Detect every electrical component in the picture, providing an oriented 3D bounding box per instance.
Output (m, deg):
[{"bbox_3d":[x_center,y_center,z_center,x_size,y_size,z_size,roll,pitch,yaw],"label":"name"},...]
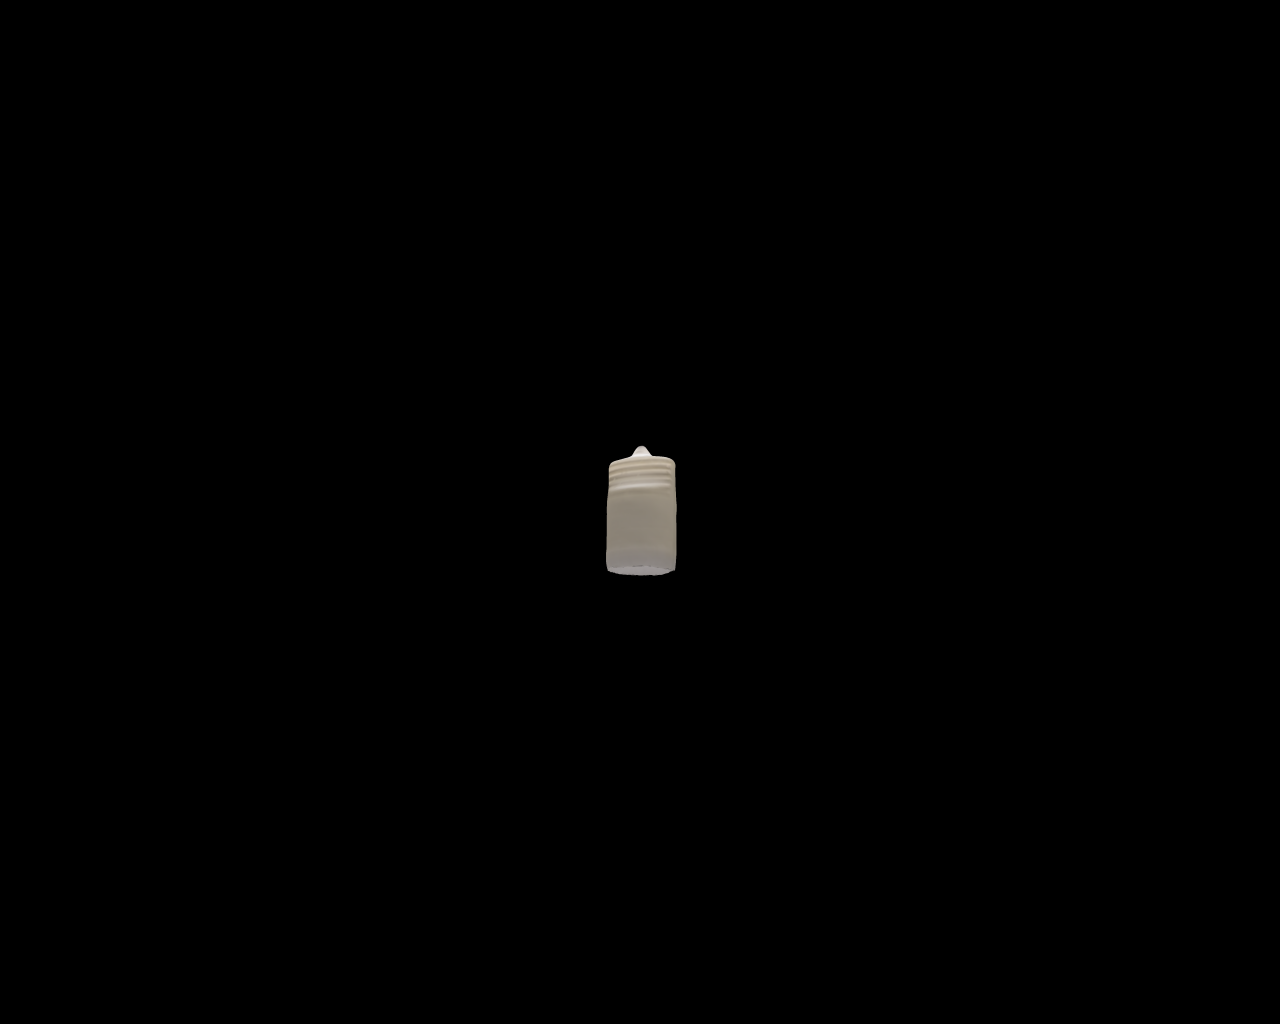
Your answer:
[{"bbox_3d":[0.001,-0.003,0.650,0.043,0.081,0.043,0,-12,0],"label":"electrical component"}]
